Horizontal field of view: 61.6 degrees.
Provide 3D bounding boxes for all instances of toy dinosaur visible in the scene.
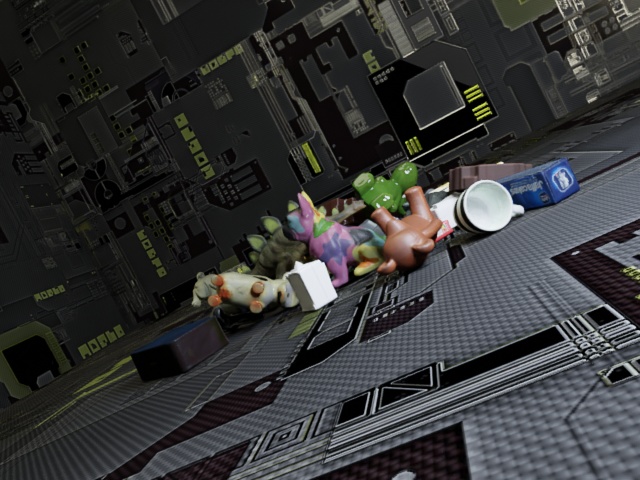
[{"bbox_3d":[-0.086,0.031,1.334,0.471,0.199,0.105,-36,-29,13],"label":"toy dinosaur"}]

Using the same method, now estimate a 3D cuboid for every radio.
[{"bbox_3d":[-0.308,0.237,1.174,0.131,0.073,0.230,-29,5,-43],"label":"radio"}]

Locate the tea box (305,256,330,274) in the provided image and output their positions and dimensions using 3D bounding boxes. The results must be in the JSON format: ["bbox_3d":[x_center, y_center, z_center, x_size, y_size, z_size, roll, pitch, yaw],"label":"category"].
[{"bbox_3d":[-0.004,0.063,1.475,0.098,0.068,0.170,-28,2,-22],"label":"tea box"}]

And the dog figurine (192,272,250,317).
[{"bbox_3d":[-0.262,0.140,1.525,0.190,0.172,0.121,-34,9,37],"label":"dog figurine"}]

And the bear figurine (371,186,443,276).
[{"bbox_3d":[0.148,-0.014,0.971,0.120,0.132,0.196,-33,-5,23],"label":"bear figurine"}]

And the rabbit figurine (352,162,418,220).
[{"bbox_3d":[0.191,-0.123,1.401,0.170,0.121,0.159,-38,-34,-7],"label":"rabbit figurine"}]

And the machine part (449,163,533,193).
[{"bbox_3d":[0.361,-0.131,1.143,0.179,0.056,0.179,-2,3,0],"label":"machine part"}]

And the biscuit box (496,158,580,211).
[{"bbox_3d":[0.359,-0.087,0.955,0.063,0.059,0.203,-27,2,-18],"label":"biscuit box"}]

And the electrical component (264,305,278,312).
[{"bbox_3d":[-0.124,0.147,1.314,0.078,0.045,0.102,-30,4,-16],"label":"electrical component"}]

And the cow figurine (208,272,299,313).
[{"bbox_3d":[-0.133,0.114,1.185,0.195,0.085,0.127,6,9,10],"label":"cow figurine"}]

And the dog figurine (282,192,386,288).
[{"bbox_3d":[0.028,-0.017,1.154,0.192,0.219,0.108,-27,6,11],"label":"dog figurine"}]

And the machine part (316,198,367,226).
[{"bbox_3d":[0.084,-0.047,1.605,0.201,0.087,0.201,15,-23,-36],"label":"machine part"}]

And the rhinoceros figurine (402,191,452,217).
[{"bbox_3d":[0.254,-0.078,1.284,0.112,0.073,0.190,-7,5,-7],"label":"rhinoceros figurine"}]

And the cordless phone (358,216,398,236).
[{"bbox_3d":[0.192,-0.019,1.272,0.184,0.088,0.146,-14,7,20],"label":"cordless phone"}]

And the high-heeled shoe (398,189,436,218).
[{"bbox_3d":[0.300,-0.080,1.536,0.145,0.086,0.249,5,31,11],"label":"high-heeled shoe"}]

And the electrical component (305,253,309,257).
[{"bbox_3d":[-0.003,-0.004,1.427,0.115,0.058,0.134,-27,3,-5],"label":"electrical component"}]
